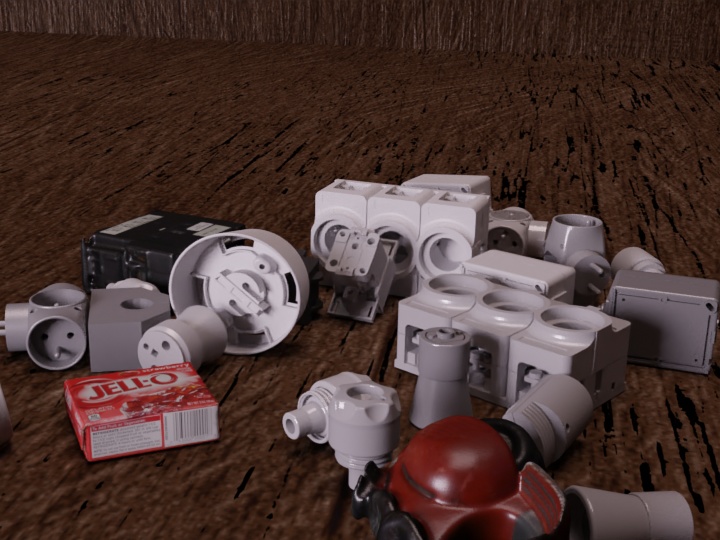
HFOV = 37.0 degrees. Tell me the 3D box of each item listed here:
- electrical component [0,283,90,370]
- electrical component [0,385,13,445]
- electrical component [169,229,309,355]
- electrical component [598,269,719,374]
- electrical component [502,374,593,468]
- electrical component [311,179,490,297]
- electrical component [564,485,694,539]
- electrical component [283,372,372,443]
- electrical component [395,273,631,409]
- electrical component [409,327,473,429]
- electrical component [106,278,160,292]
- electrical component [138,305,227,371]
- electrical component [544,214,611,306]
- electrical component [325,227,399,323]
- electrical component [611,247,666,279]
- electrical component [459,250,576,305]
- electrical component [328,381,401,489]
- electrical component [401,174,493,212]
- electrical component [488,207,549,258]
[{"bbox_3d":[-0.249,0.043,0.826,0.079,0.044,0.077,-3,19,-11],"label":"electrical component"},{"bbox_3d":[-0.251,0.093,0.675,0.055,0.048,0.066,-15,24,-22],"label":"electrical component"},{"bbox_3d":[-0.091,0.015,0.837,0.099,0.099,0.064,6,13,14],"label":"electrical component"},{"bbox_3d":[0.232,0.037,0.849,0.096,0.061,0.061,7,19,18],"label":"electrical component"},{"bbox_3d":[0.114,0.100,0.681,0.043,0.043,0.081,12,21,29],"label":"electrical component"},{"bbox_3d":[0.036,-0.026,0.981,0.150,0.089,0.062,8,20,19],"label":"electrical component"},{"bbox_3d":[0.145,0.137,0.578,0.065,0.044,0.044,1,18,-15],"label":"electrical component"},{"bbox_3d":[-0.020,0.092,0.696,0.062,0.043,0.043,-15,24,-37],"label":"electrical component"},{"bbox_3d":[0.111,0.052,0.796,0.150,0.061,0.089,17,24,39],"label":"electrical component"},{"bbox_3d":[0.056,0.071,0.727,0.044,0.065,0.044,1,18,0],"label":"electrical component"},{"bbox_3d":[-0.193,0.023,0.904,0.035,0.035,0.061,-15,23,-41],"label":"electrical component"},{"bbox_3d":[-0.131,0.055,0.796,0.045,0.045,0.055,10,21,24],"label":"electrical component"},{"bbox_3d":[0.194,-0.002,0.937,0.043,0.077,0.079,-2,19,-12],"label":"electrical component"},{"bbox_3d":[0.000,0.000,0.921,0.042,0.063,0.081,7,61,21],"label":"electrical component"},{"bbox_3d":[0.258,0.007,0.975,0.040,0.040,0.078,-2,19,-11],"label":"electrical component"},{"bbox_3d":[0.135,0.025,0.878,0.096,0.061,0.061,15,23,35],"label":"electrical component"},{"bbox_3d":[0.002,0.101,0.640,0.043,0.062,0.043,1,18,0],"label":"electrical component"},{"bbox_3d":[0.100,-0.067,1.136,0.096,0.061,0.061,5,18,31],"label":"electrical component"},{"bbox_3d":[0.167,-0.032,1.079,0.079,0.044,0.077,6,19,16],"label":"electrical component"}]
